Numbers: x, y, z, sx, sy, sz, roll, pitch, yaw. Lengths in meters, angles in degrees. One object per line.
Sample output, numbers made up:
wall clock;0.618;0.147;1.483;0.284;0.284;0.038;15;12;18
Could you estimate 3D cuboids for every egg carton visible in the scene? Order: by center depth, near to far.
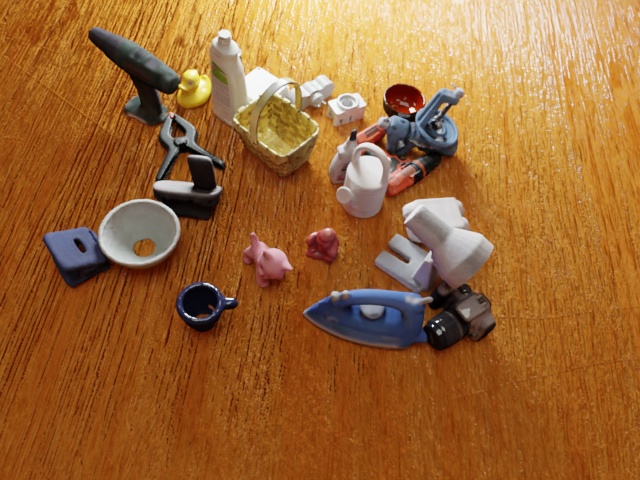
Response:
egg carton;0.269;-0.042;1.329;0.150;0.069;0.107;-5;59;-10

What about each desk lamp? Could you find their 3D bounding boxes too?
desk lamp;0.234;0.027;1.197;0.203;0.213;0.118;33;61;14

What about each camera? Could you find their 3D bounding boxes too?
camera;0.275;0.155;1.190;0.137;0.101;0.143;-28;65;-21

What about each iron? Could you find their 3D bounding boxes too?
iron;0.098;0.138;1.156;0.258;0.141;0.118;6;58;-3

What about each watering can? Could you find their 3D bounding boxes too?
watering can;0.105;-0.137;1.294;0.101;0.194;0.173;19;58;6

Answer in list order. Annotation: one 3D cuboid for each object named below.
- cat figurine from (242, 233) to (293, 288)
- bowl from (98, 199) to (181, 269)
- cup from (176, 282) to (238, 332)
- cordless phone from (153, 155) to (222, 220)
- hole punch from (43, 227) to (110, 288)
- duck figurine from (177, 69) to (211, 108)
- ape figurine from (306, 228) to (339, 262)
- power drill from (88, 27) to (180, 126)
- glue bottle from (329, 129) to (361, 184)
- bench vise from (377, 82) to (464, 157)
cat figurine;-0.112;0.039;1.206;0.067;0.118;0.127;-28;65;-21
bowl;-0.380;-0.001;1.224;0.167;0.075;0.167;3;58;-5
cup;-0.222;0.142;1.143;0.118;0.095;0.091;-3;59;-9
cordless phone;-0.293;-0.134;1.251;0.147;0.185;0.094;3;58;-4
hole punch;-0.502;0.024;1.185;0.101;0.091;0.108;-31;67;-23
duck figurine;-0.325;-0.400;1.470;0.077;0.086;0.105;34;61;14
ape figurine;0.012;0.004;1.257;0.076;0.092;0.077;-28;65;-21
power drill;-0.439;-0.384;1.375;0.229;0.208;0.076;25;59;9
glue bottle;0.067;-0.198;1.340;0.078;0.173;0.037;-13;61;-14
bench vise;0.254;-0.281;1.386;0.207;0.220;0.121;-9;60;-12
